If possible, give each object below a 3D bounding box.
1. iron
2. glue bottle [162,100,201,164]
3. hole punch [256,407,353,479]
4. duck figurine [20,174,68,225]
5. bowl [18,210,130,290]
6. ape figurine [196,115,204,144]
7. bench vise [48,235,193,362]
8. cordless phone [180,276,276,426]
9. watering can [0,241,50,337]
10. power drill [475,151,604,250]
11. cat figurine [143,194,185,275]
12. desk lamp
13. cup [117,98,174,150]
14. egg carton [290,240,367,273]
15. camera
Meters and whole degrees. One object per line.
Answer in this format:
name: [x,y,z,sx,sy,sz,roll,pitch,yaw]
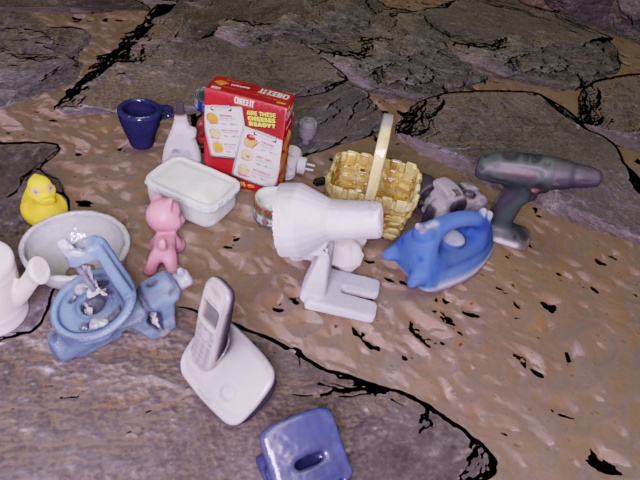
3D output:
iron: [0.251,-0.004,1.074,0.259,0.141,0.118,-17,48,-29]
glue bottle: [-0.278,-0.201,1.150,0.078,0.173,0.037,2,42,-10]
hole punch: [-0.017,0.282,0.730,0.109,0.091,0.101,-14,47,-26]
duck figurine: [-0.501,-0.080,1.030,0.078,0.086,0.104,-23,51,-33]
bowl: [-0.395,0.029,0.940,0.167,0.075,0.167,7,41,-6]
ape figurine: [-0.242,-0.255,1.281,0.076,0.092,0.077,-4,43,-17]
bench vise: [-0.293,0.060,0.819,0.121,0.220,0.208,34,46,24]
cordless phone: [-0.123,0.149,0.784,0.147,0.185,0.094,36,47,26]
watering can: [-0.479,0.042,0.816,0.173,0.194,0.100,-8,45,-20]
power drill: [0.413,-0.085,1.151,0.229,0.208,0.076,18,42,7]
cat figurine: [-0.269,-0.018,0.990,0.067,0.118,0.127,2,42,-11]
desk lamp: [0.016,0.013,0.947,0.203,0.213,0.118,12,41,1]
cup: [-0.375,-0.248,1.240,0.118,0.095,0.091,-16,48,-27]
egg carton: [0.010,0.004,1.065,0.150,0.069,0.107,13,41,2]
camera: [0.257,-0.092,1.205,0.143,0.101,0.136,-15,48,-27]
